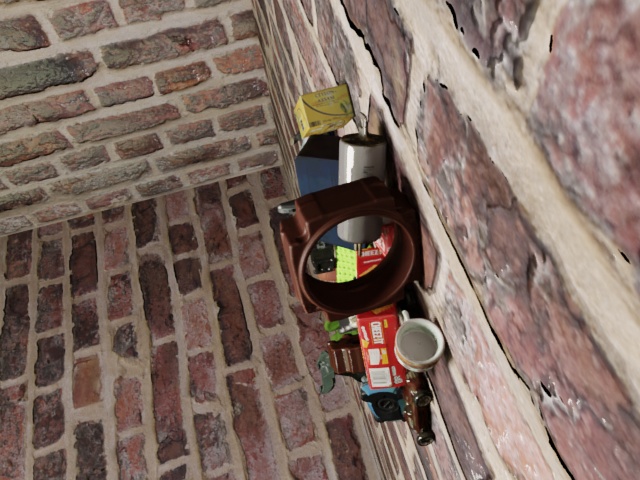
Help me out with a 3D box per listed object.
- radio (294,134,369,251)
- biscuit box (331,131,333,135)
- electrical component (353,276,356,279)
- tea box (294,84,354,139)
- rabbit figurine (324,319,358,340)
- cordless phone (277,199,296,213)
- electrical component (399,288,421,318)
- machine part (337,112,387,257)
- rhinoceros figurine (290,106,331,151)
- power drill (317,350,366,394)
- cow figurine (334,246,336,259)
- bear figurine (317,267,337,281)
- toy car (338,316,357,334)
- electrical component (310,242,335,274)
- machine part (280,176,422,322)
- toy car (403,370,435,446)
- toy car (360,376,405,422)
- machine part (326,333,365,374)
[{"bbox_3d":[0.034,-0.086,1.020,0.229,0.131,0.073,81,-149,-45],"label":"radio"},{"bbox_3d":[0.012,-0.218,1.360,0.063,0.059,0.202,-115,10,-72],"label":"biscuit box"},{"bbox_3d":[0.109,0.096,1.137,0.119,0.075,0.048,74,178,-53],"label":"electrical component"},{"bbox_3d":[0.006,-0.259,1.096,0.170,0.098,0.068,-151,46,-81],"label":"tea box"},{"bbox_3d":[0.089,0.200,1.399,0.121,0.159,0.170,-94,7,-62],"label":"rabbit figurine"},{"bbox_3d":[-0.012,-0.103,1.265,0.146,0.184,0.088,102,157,-80],"label":"cordless phone"},{"bbox_3d":[0.158,0.117,0.954,0.063,0.021,0.093,-112,8,-58],"label":"electrical component"},{"bbox_3d":[0.068,-0.084,0.876,0.079,0.079,0.242,-114,22,-61],"label":"machine part"},{"bbox_3d":[-0.008,-0.238,1.272,0.073,0.112,0.190,24,121,47],"label":"rhinoceros figurine"},{"bbox_3d":[0.101,0.368,1.429,0.086,0.207,0.232,127,141,-52],"label":"power drill"},{"bbox_3d":[0.056,-0.019,1.376,0.127,0.085,0.195,97,158,-61],"label":"cow figurine"},{"bbox_3d":[0.047,0.018,1.540,0.120,0.132,0.195,175,98,-84],"label":"bear figurine"},{"bbox_3d":[0.063,0.157,1.145,0.201,0.056,0.073,108,147,-77],"label":"toy car"},{"bbox_3d":[-0.003,-0.004,1.266,0.134,0.058,0.114,-103,6,-52],"label":"electrical component"},{"bbox_3d":[0.050,0.018,0.826,0.087,0.201,0.201,-117,13,-57],"label":"machine part"},{"bbox_3d":[0.191,0.333,1.080,0.089,0.053,0.201,-116,13,-51],"label":"toy car"},{"bbox_3d":[0.163,0.356,1.270,0.103,0.109,0.161,-76,-33,-50],"label":"toy car"},{"bbox_3d":[0.100,0.228,1.125,0.179,0.179,0.056,163,95,-85],"label":"machine part"}]
